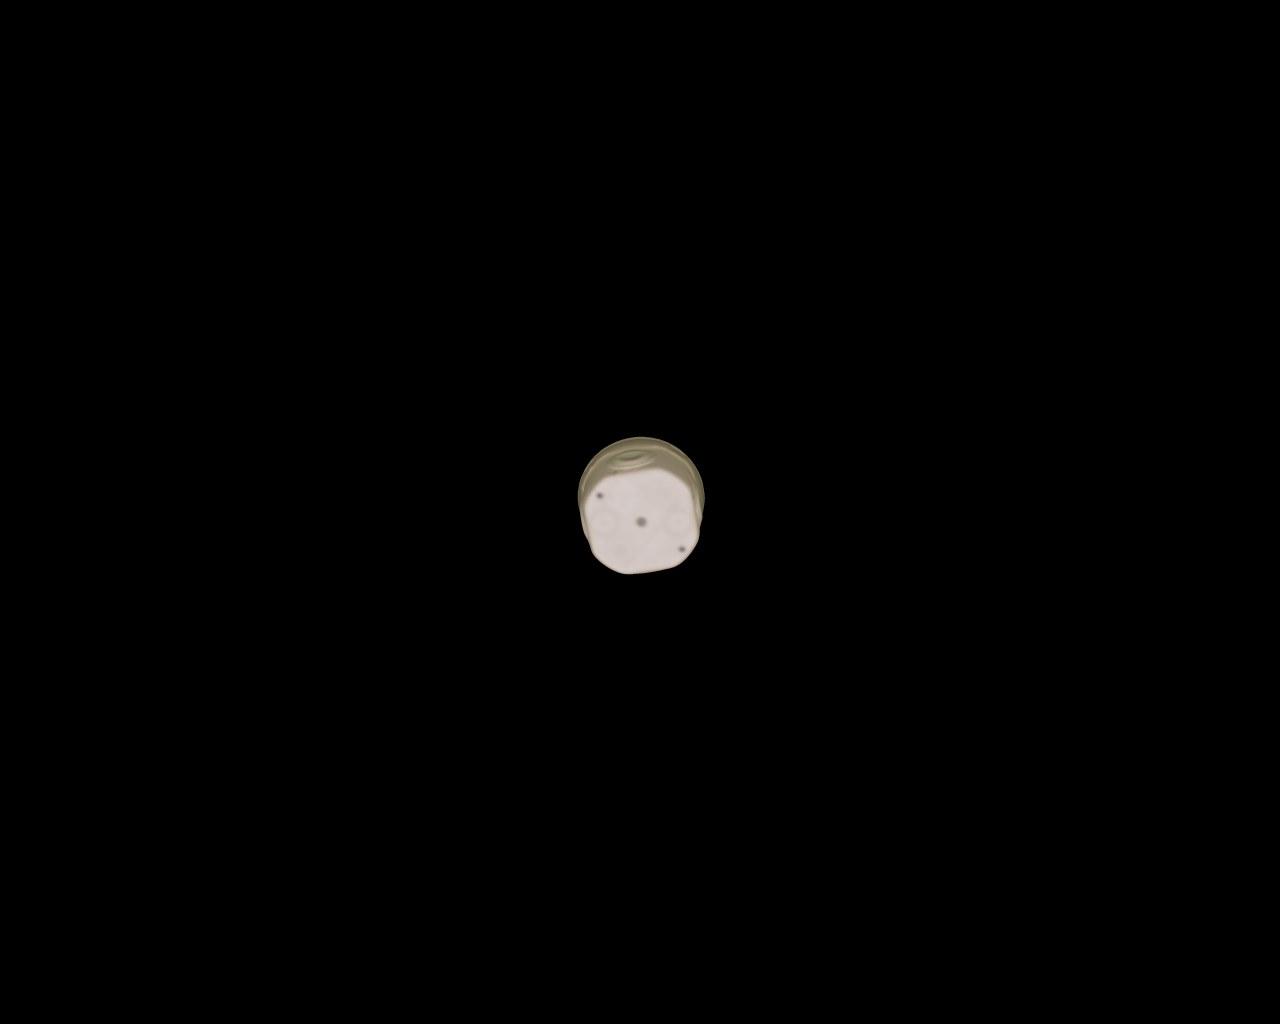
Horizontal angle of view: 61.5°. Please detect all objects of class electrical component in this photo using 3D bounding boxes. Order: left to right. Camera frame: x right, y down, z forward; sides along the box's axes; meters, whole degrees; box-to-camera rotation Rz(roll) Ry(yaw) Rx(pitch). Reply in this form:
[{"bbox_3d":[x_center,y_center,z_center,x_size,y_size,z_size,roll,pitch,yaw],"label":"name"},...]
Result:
[{"bbox_3d":[0.001,-0.003,0.650,0.080,0.080,0.051,0,20,0],"label":"electrical component"}]
